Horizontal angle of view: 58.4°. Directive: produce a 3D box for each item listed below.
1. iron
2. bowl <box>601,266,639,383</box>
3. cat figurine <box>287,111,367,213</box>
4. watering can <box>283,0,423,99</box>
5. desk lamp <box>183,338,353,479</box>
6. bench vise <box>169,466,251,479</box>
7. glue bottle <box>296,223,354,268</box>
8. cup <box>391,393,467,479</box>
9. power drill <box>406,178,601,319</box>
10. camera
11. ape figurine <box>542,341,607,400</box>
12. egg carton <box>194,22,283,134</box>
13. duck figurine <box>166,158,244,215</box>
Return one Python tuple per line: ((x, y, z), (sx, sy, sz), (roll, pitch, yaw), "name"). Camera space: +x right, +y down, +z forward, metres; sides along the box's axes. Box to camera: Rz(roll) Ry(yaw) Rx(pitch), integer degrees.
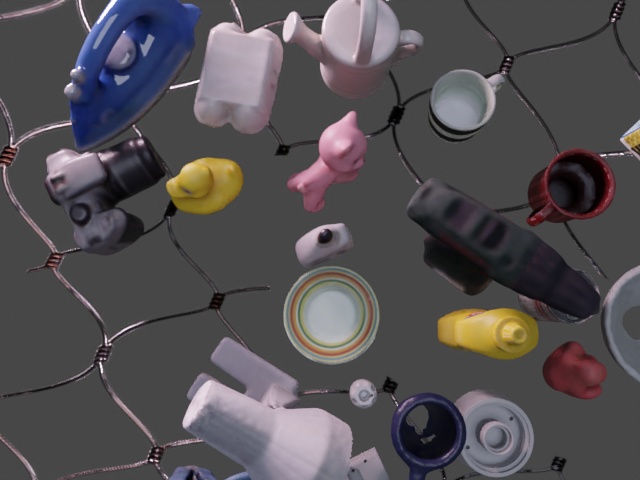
((-0.269, -0.241, 0.754), (0.118, 0.141, 0.258), (30, 84, 3), "iron")
((0.445, 0.113, 0.762), (0.167, 0.074, 0.167), (0, 84, -1), "bowl")
((0.014, -0.104, 0.756), (0.128, 0.117, 0.067), (-44, 86, -5), "cat figurine")
((0.044, -0.260, 0.736), (0.173, 0.194, 0.101), (-20, 84, -3), "watering can")
((-0.070, 0.216, 0.670), (0.203, 0.213, 0.118), (32, 84, 3), "desk lamp")
((-0.120, 0.337, 0.652), (0.207, 0.219, 0.121), (-8, 84, -2), "bench vise")
((0.007, 0.003, 0.716), (0.078, 0.173, 0.037), (-21, 84, -3), "glue bottle")
((0.128, 0.249, 0.730), (0.091, 0.095, 0.118), (14, 83, 1), "cup")
((0.203, 0.017, 0.700), (0.229, 0.208, 0.076), (36, 84, 3), "power drill")
((-0.273, -0.070, 0.755), (0.137, 0.101, 0.143), (-27, 85, -4), "camera")
((0.338, 0.171, 0.744), (0.076, 0.092, 0.078), (-3, 83, -1), "ape figurine")
((-0.111, -0.223, 0.791), (0.107, 0.069, 0.150), (9, 83, 0), "egg carton")
((-0.156, -0.079, 0.765), (0.104, 0.086, 0.077), (-20, 84, -3), "duck figurine")
